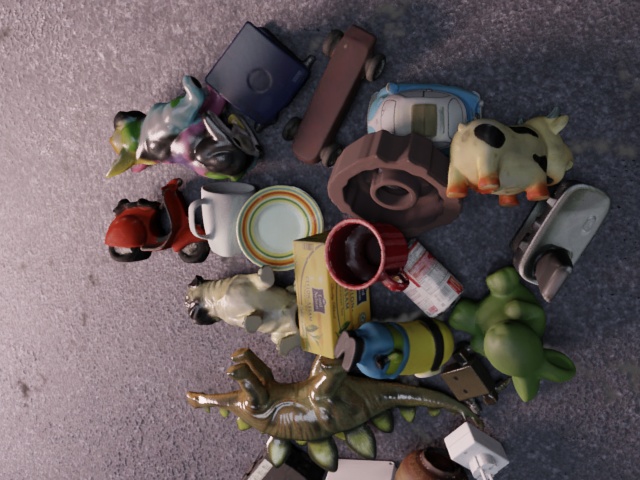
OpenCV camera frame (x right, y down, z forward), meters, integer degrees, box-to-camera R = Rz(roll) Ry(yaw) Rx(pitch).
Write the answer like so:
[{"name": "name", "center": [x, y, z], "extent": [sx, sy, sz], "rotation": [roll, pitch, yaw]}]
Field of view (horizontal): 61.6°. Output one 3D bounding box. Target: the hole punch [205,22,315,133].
[{"name": "hole punch", "center": [-0.089, -0.237, 0.774], "extent": [0.116, 0.092, 0.142], "rotation": [42, 105, 0]}]

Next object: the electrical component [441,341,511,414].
[{"name": "electrical component", "center": [0.231, 0.203, 0.802], "extent": [0.102, 0.045, 0.078], "rotation": [50, 137, 4]}]

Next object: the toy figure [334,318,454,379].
[{"name": "toy figure", "center": [0.112, 0.153, 0.763], "extent": [0.180, 0.082, 0.089], "rotation": [10, 132, -31]}]

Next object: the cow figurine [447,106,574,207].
[{"name": "cow figurine", "center": [0.244, -0.109, 0.674], "extent": [0.085, 0.195, 0.127], "rotation": [-9, 80, 57]}]

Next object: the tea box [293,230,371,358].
[{"name": "tea box", "center": [0.020, 0.075, 0.794], "extent": [0.068, 0.098, 0.169], "rotation": [4, 105, 42]}]

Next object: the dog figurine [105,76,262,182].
[{"name": "dog figurine", "center": [-0.222, -0.139, 0.822], "extent": [0.219, 0.108, 0.191], "rotation": [-31, 95, 23]}]

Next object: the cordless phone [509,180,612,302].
[{"name": "cordless phone", "center": [0.302, -0.001, 0.666], "extent": [0.089, 0.184, 0.146], "rotation": [31, 108, 12]}]

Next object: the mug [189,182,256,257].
[{"name": "mug", "center": [-0.148, -0.027, 0.824], "extent": [0.081, 0.109, 0.107], "rotation": [16, 115, 38]}]

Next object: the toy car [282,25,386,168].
[{"name": "toy car", "center": [0.020, -0.201, 0.768], "extent": [0.089, 0.053, 0.202], "rotation": [34, 112, 17]}]

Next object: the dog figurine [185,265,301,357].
[{"name": "dog figurine", "center": [-0.107, 0.110, 0.861], "extent": [0.191, 0.121, 0.172], "rotation": [-6, 142, 49]}]

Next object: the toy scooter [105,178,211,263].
[{"name": "toy scooter", "center": [-0.265, -0.032, 0.869], "extent": [0.184, 0.075, 0.135], "rotation": [0, 102, 11]}]

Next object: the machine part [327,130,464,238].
[{"name": "machine part", "center": [0.102, -0.072, 0.721], "extent": [0.180, 0.179, 0.056], "rotation": [7, 59, 13]}]

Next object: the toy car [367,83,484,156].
[{"name": "toy car", "center": [0.137, -0.156, 0.721], "extent": [0.162, 0.103, 0.109], "rotation": [3, 103, 16]}]

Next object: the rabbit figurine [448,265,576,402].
[{"name": "rabbit figurine", "center": [0.251, 0.137, 0.714], "extent": [0.121, 0.170, 0.159], "rotation": [-36, 90, 19]}]

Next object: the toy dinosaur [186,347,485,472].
[{"name": "toy dinosaur", "center": [0.012, 0.254, 0.843], "extent": [0.472, 0.105, 0.198], "rotation": [-6, 107, 11]}]

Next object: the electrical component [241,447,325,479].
[{"name": "electrical component", "center": [-0.057, 0.415, 0.914], "extent": [0.134, 0.058, 0.115], "rotation": [39, 110, 4]}]
